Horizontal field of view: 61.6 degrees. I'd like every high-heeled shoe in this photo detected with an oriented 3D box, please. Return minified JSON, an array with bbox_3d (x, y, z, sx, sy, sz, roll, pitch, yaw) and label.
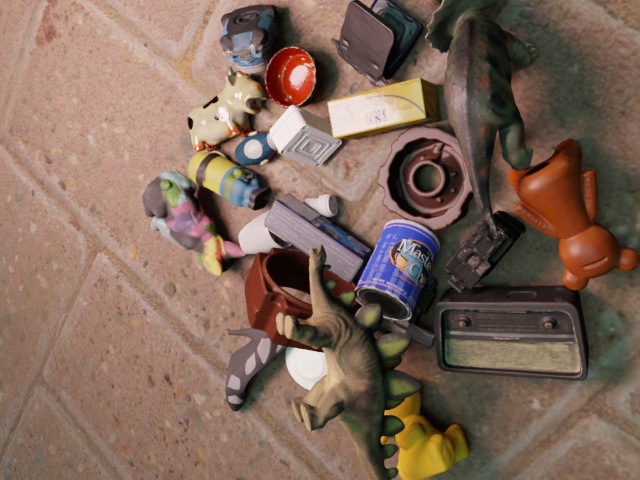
[{"bbox_3d":[-0.126,0.271,1.149,0.145,0.086,0.248,3,119,-2],"label":"high-heeled shoe"}]

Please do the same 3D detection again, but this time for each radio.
[{"bbox_3d":[0.304,0.146,0.869,0.230,0.073,0.131,-4,106,27],"label":"radio"}]

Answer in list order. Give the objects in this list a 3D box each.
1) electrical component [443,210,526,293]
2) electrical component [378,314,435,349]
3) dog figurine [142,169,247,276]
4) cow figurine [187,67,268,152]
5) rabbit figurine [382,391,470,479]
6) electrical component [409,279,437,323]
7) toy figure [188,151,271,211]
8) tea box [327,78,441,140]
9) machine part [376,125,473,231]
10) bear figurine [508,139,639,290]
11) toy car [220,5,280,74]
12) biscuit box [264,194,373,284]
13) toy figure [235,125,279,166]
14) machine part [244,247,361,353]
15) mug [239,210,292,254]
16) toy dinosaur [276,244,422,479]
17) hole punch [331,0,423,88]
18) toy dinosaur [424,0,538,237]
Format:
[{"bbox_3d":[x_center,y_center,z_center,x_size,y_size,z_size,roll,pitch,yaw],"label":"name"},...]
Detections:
[{"bbox_3d":[0.260,0.021,0.863,0.058,0.115,0.134,43,120,20],"label":"electrical component"},{"bbox_3d":[0.157,0.150,0.973,0.119,0.048,0.074,20,107,24],"label":"electrical component"},{"bbox_3d":[-0.254,-0.024,1.117,0.219,0.108,0.191,37,150,22],"label":"dog figurine"},{"bbox_3d":[-0.187,-0.265,1.086,0.195,0.085,0.127,-18,94,30],"label":"cow figurine"},{"bbox_3d":[0.166,0.334,0.971,0.162,0.122,0.173,-35,71,39],"label":"rabbit figurine"},{"bbox_3d":[0.167,0.100,0.946,0.063,0.094,0.021,22,152,25],"label":"electrical component"},{"bbox_3d":[-0.189,-0.124,1.100,0.180,0.089,0.082,34,103,23],"label":"toy figure"},{"bbox_3d":[0.110,-0.220,0.921,0.170,0.098,0.068,-6,94,27],"label":"tea box"},{"bbox_3d":[0.188,-0.105,0.919,0.180,0.056,0.179,4,97,28],"label":"machine part"},{"bbox_3d":[0.380,-0.035,0.807,0.120,0.132,0.195,-33,99,29],"label":"bear figurine"},{"bbox_3d":[-0.127,-0.372,1.021,0.109,0.102,0.162,-9,49,9],"label":"toy car"},{"bbox_3d":[-0.002,-0.003,0.993,0.203,0.059,0.062,35,119,10],"label":"biscuit box"},{"bbox_3d":[-0.097,-0.191,1.062,0.155,0.058,0.064,-19,127,28],"label":"toy figure"},{"bbox_3d":[-0.026,0.102,0.960,0.201,0.202,0.087,14,117,-20],"label":"machine part"},{"bbox_3d":[-0.108,0.002,1.085,0.107,0.081,0.109,-18,91,40],"label":"mug"},{"bbox_3d":[0.055,0.228,0.840,0.199,0.105,0.470,-14,103,-14],"label":"toy dinosaur"},{"bbox_3d":[0.101,-0.347,0.926,0.142,0.092,0.115,43,144,14],"label":"hole punch"},{"bbox_3d":[0.226,-0.223,0.773,0.131,0.192,0.405,-19,58,40],"label":"toy dinosaur"}]
